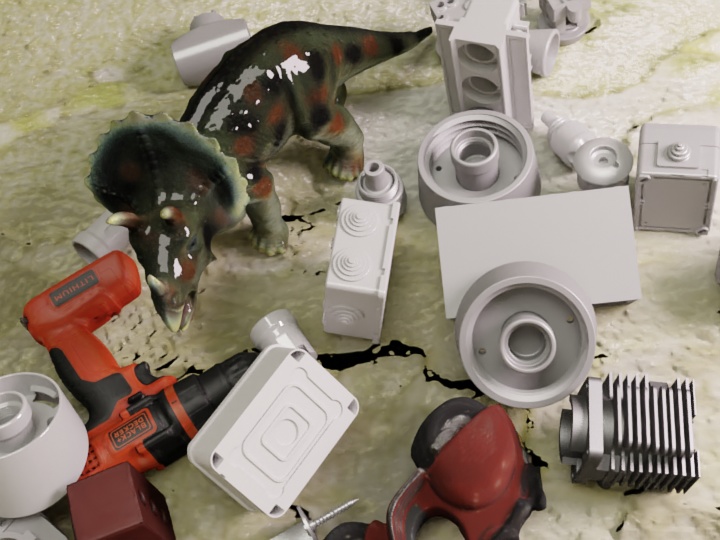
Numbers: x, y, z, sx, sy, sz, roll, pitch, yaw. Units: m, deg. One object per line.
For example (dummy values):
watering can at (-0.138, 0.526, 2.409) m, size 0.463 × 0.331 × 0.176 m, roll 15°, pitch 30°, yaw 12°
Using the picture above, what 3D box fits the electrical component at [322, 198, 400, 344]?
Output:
electrical component at (0.000, 0.000, 0.870) m, size 0.048 × 0.099 × 0.099 m, roll 9°, pitch 61°, yaw 2°

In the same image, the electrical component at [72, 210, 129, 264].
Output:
electrical component at (-0.230, -0.028, 0.970) m, size 0.040 × 0.040 × 0.046 m, roll 27°, pitch 63°, yaw 25°

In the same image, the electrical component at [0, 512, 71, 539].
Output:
electrical component at (-0.293, 0.208, 0.826) m, size 0.150 × 0.061 × 0.089 m, roll 31°, pitch 70°, yaw 26°

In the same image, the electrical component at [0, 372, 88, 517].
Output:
electrical component at (-0.260, 0.128, 0.812) m, size 0.099 × 0.064 × 0.099 m, roll -8°, pitch 39°, yaw 6°

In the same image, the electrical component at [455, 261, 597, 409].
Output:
electrical component at (0.123, 0.050, 0.795) m, size 0.108 × 0.060 × 0.108 m, roll 1°, pitch 98°, yaw 7°

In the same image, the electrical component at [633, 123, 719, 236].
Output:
electrical component at (0.255, -0.080, 0.865) m, size 0.062 × 0.096 × 0.061 m, roll 4°, pitch 60°, yaw 14°

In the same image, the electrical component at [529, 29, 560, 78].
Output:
electrical component at (0.151, -0.205, 0.994) m, size 0.055 × 0.045 × 0.045 m, roll 16°, pitch 64°, yaw 21°

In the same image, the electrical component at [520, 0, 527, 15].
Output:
electrical component at (0.137, -0.277, 1.034) m, size 0.048 × 0.055 × 0.066 m, roll -12°, pitch 58°, yaw 5°

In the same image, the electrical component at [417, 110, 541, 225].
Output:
electrical component at (0.100, -0.088, 0.924) m, size 0.108 × 0.060 × 0.108 m, roll -5°, pitch 59°, yaw 9°

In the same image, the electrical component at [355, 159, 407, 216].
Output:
electrical component at (0.017, -0.071, 0.930) m, size 0.043 × 0.062 × 0.043 m, roll -5°, pitch 58°, yaw 9°

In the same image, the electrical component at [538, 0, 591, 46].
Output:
electrical component at (0.190, -0.243, 1.002) m, size 0.048 × 0.055 × 0.066 m, roll -20°, pitch 57°, yaw -1°

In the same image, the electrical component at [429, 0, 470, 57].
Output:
electrical component at (0.093, -0.224, 1.011) m, size 0.048 × 0.055 × 0.066 m, roll -22°, pitch 57°, yaw -2°

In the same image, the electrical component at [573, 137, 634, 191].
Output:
electrical component at (0.202, -0.076, 0.895) m, size 0.048 × 0.062 × 0.048 m, roll -5°, pitch 58°, yaw 9°

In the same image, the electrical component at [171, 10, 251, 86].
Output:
electrical component at (-0.148, -0.228, 1.070) m, size 0.077 × 0.044 × 0.079 m, roll -18°, pitch 57°, yaw 0°

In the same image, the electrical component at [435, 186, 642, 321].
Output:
electrical component at (0.141, -0.011, 0.858) m, size 0.150 × 0.062 × 0.089 m, roll -6°, pitch 84°, yaw 8°

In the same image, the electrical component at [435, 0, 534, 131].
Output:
electrical component at (0.115, -0.179, 0.940) m, size 0.079 × 0.121 × 0.063 m, roll 14°, pitch 63°, yaw 19°

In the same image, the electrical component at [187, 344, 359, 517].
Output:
electrical component at (-0.067, 0.120, 0.816) m, size 0.113 × 0.078 × 0.057 m, roll -52°, pitch 21°, yaw -19°

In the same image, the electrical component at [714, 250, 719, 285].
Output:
electrical component at (0.317, -0.006, 0.829) m, size 0.096 × 0.061 × 0.061 m, roll -24°, pitch 58°, yaw -3°

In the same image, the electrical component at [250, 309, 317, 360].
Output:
electrical component at (-0.062, 0.061, 0.881) m, size 0.040 × 0.040 × 0.046 m, roll -34°, pitch 65°, yaw -10°

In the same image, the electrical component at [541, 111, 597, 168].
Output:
electrical component at (0.181, -0.117, 0.941) m, size 0.035 × 0.035 × 0.061 m, roll -32°, pitch 56°, yaw -8°
